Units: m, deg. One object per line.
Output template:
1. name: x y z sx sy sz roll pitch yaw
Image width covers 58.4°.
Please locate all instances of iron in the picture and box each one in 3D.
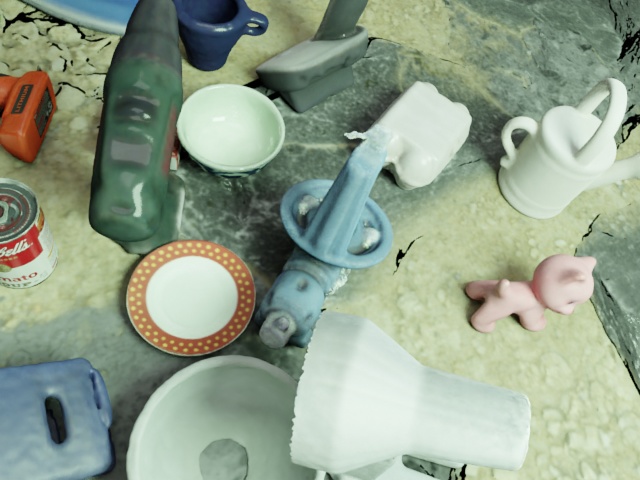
1. iron: -0.308 -0.363 0.711 0.258 0.141 0.119 27 59 1

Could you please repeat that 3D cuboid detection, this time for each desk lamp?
1. desk lamp: 0.065 0.156 0.483 0.203 0.213 0.118 18 59 -4

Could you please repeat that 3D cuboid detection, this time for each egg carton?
1. egg carton: 0.127 -0.135 0.740 0.107 0.069 0.150 35 60 6

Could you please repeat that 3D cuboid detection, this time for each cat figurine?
1. cat figurine: 0.244 0.054 0.639 0.128 0.117 0.067 -1 62 -15

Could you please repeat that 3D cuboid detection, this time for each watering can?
1. watering can: 0.317 -0.115 0.705 0.173 0.194 0.101 2 62 -13

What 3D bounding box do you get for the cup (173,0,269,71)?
1. cup: -0.128 -0.262 0.729 0.118 0.095 0.091 7 61 -10

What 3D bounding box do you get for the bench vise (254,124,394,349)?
1. bench vise: 0.017 0.005 0.549 0.121 0.219 0.207 13 60 -7

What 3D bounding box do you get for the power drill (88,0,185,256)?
1. power drill: -0.171 -0.086 0.557 0.076 0.208 0.229 5 61 -11

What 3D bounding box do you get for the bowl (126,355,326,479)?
1. bowl: -0.081 0.192 0.507 0.167 0.074 0.167 6 61 -11

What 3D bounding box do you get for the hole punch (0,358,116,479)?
1. hole punch: -0.228 0.154 0.481 0.101 0.091 0.108 -15 67 -21

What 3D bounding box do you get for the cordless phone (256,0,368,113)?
1. cordless phone: 0.002 -0.263 0.711 0.094 0.185 0.148 43 61 11
